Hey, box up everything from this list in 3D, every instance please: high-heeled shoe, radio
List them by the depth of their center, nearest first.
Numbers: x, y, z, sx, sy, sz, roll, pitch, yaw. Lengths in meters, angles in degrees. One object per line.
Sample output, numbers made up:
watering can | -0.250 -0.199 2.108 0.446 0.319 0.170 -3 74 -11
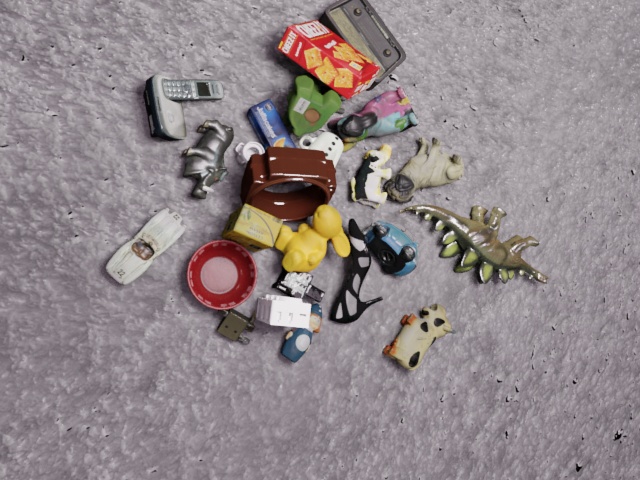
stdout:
high-heeled shoe | 0.064 0.081 1.340 0.145 0.086 0.248 -18 91 4
radio | 0.114 -0.524 1.414 0.131 0.073 0.229 -40 99 -17

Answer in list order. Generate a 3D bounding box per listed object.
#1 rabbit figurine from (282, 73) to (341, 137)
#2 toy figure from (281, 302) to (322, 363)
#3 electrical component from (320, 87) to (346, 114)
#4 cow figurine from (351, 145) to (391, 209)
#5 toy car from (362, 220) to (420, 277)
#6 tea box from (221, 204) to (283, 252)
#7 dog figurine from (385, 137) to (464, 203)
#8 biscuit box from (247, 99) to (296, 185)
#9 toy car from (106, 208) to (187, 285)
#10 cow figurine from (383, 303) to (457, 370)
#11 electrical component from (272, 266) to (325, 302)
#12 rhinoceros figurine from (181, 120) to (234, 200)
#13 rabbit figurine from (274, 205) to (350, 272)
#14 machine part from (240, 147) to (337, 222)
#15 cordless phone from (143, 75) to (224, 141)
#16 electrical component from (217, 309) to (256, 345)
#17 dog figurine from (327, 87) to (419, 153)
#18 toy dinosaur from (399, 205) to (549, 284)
rabbit figurine | -0.027 -0.334 1.317 0.121 0.159 0.170 14 39 -16
toy figure | -0.036 0.222 1.307 0.154 0.058 0.064 -57 141 -16
electrical component | 0.022 -0.361 1.396 0.094 0.021 0.063 9 83 -18
cow figurine | 0.132 -0.173 1.395 0.098 0.068 0.167 12 80 -12
toy car | 0.190 0.009 1.386 0.161 0.109 0.103 45 50 1
tea box | -0.159 -0.024 1.225 0.098 0.170 0.068 25 77 -14
dog figurine | 0.282 -0.158 1.438 0.172 0.121 0.190 34 89 -10
biscuit box | -0.107 -0.240 1.320 0.063 0.059 0.202 -30 95 -19
toy car | -0.388 0.013 1.203 0.073 0.056 0.202 45 74 -10
cow figurine | 0.266 0.247 1.392 0.127 0.085 0.195 38 72 -6
electrical component | -0.048 0.111 1.314 0.119 0.048 0.075 27 77 -15
rhinoceros figurine | -0.264 -0.188 1.261 0.112 0.073 0.190 26 75 -26
rabbit figurine | -0.003 -0.004 1.271 0.162 0.122 0.173 18 120 -30
machine part | -0.074 -0.121 1.240 0.201 0.201 0.087 2 60 -19
cordless phone | -0.308 -0.306 1.251 0.184 0.089 0.146 -10 88 -28
electrical component | -0.197 0.191 1.261 0.102 0.045 0.078 26 106 -12
dog figurine | 0.136 -0.306 1.394 0.219 0.191 0.108 -21 96 15
toy dinosaur | 0.432 0.003 1.463 0.471 0.105 0.198 34 79 -9
